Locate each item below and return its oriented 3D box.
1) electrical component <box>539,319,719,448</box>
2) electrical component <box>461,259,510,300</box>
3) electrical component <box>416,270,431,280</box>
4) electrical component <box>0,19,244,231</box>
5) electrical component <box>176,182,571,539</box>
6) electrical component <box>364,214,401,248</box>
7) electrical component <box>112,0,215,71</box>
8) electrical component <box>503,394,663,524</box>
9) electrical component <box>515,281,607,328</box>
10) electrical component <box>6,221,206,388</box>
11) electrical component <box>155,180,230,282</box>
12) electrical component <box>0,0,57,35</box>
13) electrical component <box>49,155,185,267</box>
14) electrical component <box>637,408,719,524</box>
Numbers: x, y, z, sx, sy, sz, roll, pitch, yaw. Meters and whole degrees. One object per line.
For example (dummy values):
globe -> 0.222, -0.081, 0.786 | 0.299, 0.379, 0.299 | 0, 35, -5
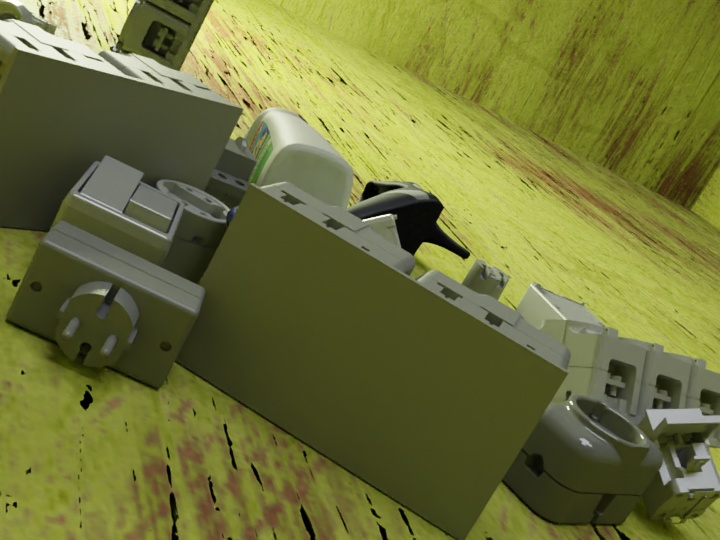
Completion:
electrical component -> 0.190, 0.084, 0.790 | 0.150, 0.061, 0.089 | 18, -12, -34
electrical component -> 0.106, 0.019, 0.950 | 0.040, 0.046, 0.040 | 27, 15, -8
electrical component -> 0.056, 0.025, 0.848 | 0.043, 0.043, 0.081 | 31, 15, 10
electrical component -> -0.174, -0.083, 0.671 | 0.060, 0.105, 0.186 | 37, 17, 29
electrical component -> 0.006, 0.043, 0.578 | 0.186, 0.105, 0.060 | 31, 15, 9
electrical component -> 0.000, 0.000, 0.729 | 0.061, 0.061, 0.096 | -13, -1, -2
electrical component -> -0.191, -0.227, 1.026 | 0.062, 0.150, 0.089 | 27, 15, -11
electrical component -> 0.140, 0.117, 0.665 | 0.095, 0.059, 0.054 | 14, 21, -44
electrical component -> 0.166, 0.058, 0.900 | 0.062, 0.061, 0.096 | 21, 17, -27
electrical component -> -0.126, 0.023, 0.523 | 0.083, 0.047, 0.075 | 26, 15, -10
electrical component -> -0.115, -0.025, 0.696 | 0.055, 0.047, 0.055 | 27, 15, -8
electrical component -> -0.317, -0.222, 0.989 | 0.066, 0.048, 0.055 | 30, 7, 5
electrical component -> -0.140, -0.020, 0.610 | 0.062, 0.061, 0.096 | 26, 15, -11
electrical component -> 0.209, 0.131, 0.717 | 0.042, 0.081, 0.063 | 2, 52, -15
